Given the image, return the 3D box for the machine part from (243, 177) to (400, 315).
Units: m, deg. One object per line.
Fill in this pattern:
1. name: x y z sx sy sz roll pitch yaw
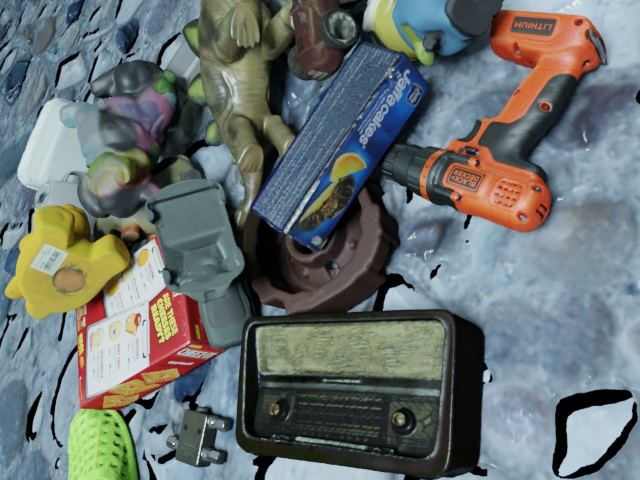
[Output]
1. machine part: -0.001 -0.002 0.576 0.179 0.056 0.179 -14 64 31

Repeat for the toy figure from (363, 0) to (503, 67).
1. toy figure: 0.103 -0.214 0.524 0.082 0.089 0.180 -32 27 -10

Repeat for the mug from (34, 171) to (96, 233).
1. mug: -0.402 -0.065 0.878 0.081 0.107 0.109 -14 67 32

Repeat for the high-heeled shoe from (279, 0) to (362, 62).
1. high-heeled shoe: -0.017 -0.289 0.637 0.249 0.145 0.086 -5 69 35

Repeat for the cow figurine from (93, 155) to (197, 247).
1. cow figurine: -0.253 -0.052 0.772 0.195 0.085 0.127 -32 54 20

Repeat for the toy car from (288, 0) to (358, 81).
1. toy car: -0.011 -0.260 0.537 0.089 0.053 0.202 168 96 -65

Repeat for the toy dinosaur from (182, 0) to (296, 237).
1. toy dinosaur: -0.102 -0.238 0.653 0.199 0.105 0.470 19 109 52

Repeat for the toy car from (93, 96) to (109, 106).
1. toy car: -0.311 -0.166 0.852 0.162 0.109 0.103 -29 75 36

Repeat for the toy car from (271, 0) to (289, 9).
1. toy car: -0.077 -0.389 0.723 0.056 0.073 0.202 -38 83 -26

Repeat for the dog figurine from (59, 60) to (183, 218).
1. dog figurine: -0.231 -0.123 0.680 0.191 0.108 0.219 -41 48 -5

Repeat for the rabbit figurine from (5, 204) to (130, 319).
1. rabbit figurine: -0.340 0.022 0.720 0.162 0.122 0.173 -58 36 16

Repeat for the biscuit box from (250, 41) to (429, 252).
1. biscuit box: 0.020 -0.091 0.525 0.063 0.059 0.202 36 92 40

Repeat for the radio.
1. radio: 0.028 0.136 0.491 0.230 0.073 0.131 -9 68 36

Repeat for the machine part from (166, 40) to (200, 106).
1. machine part: -0.153 -0.290 0.789 0.243 0.079 0.079 -53 50 8

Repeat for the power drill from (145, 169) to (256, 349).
1. power drill: -0.127 0.002 0.580 0.086 0.207 0.232 -15 80 -13

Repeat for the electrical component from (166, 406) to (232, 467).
1. electrical component: -0.142 0.226 0.624 0.094 0.021 0.063 -3 72 38
